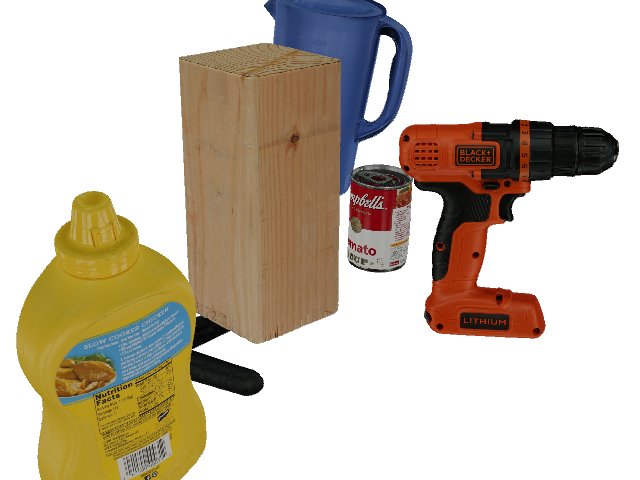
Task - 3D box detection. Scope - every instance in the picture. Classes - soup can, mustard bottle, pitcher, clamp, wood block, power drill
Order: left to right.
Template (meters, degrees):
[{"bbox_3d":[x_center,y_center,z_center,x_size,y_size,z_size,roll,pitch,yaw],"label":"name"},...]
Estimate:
[{"bbox_3d":[-0.111,0.058,0.567,0.096,0.192,0.058,-23,43,-30],"label":"mustard bottle"},{"bbox_3d":[-0.135,0.095,0.973,0.171,0.039,0.120,4,27,-3],"label":"clamp"},{"bbox_3d":[-0.045,-0.039,0.825,0.090,0.206,0.090,-19,29,-40],"label":"wood block"},{"bbox_3d":[0.008,-0.175,1.298,0.144,0.243,0.149,-5,28,-25],"label":"pitcher"},{"bbox_3d":[0.064,-0.024,1.171,0.068,0.102,0.068,2,25,-1],"label":"soup can"},{"bbox_3d":[0.160,-0.012,0.926,0.184,0.188,0.057,2,13,11],"label":"power drill"}]
